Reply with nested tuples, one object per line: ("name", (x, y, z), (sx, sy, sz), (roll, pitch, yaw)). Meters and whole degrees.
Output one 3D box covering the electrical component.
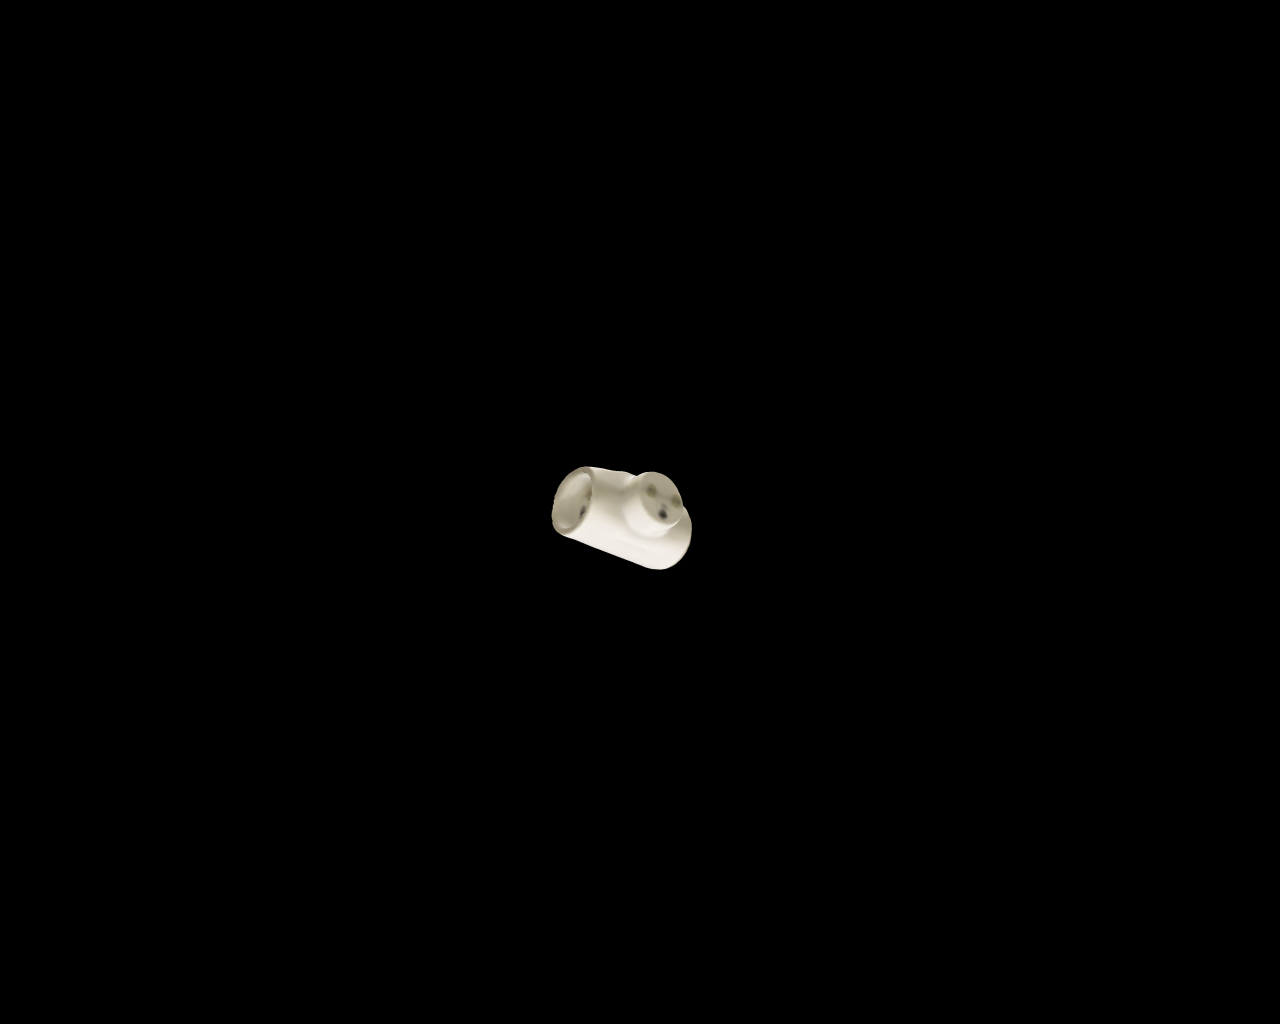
("electrical component", (0.001, -0.003, 0.650), (0.077, 0.043, 0.079), (22, -36, -34))
